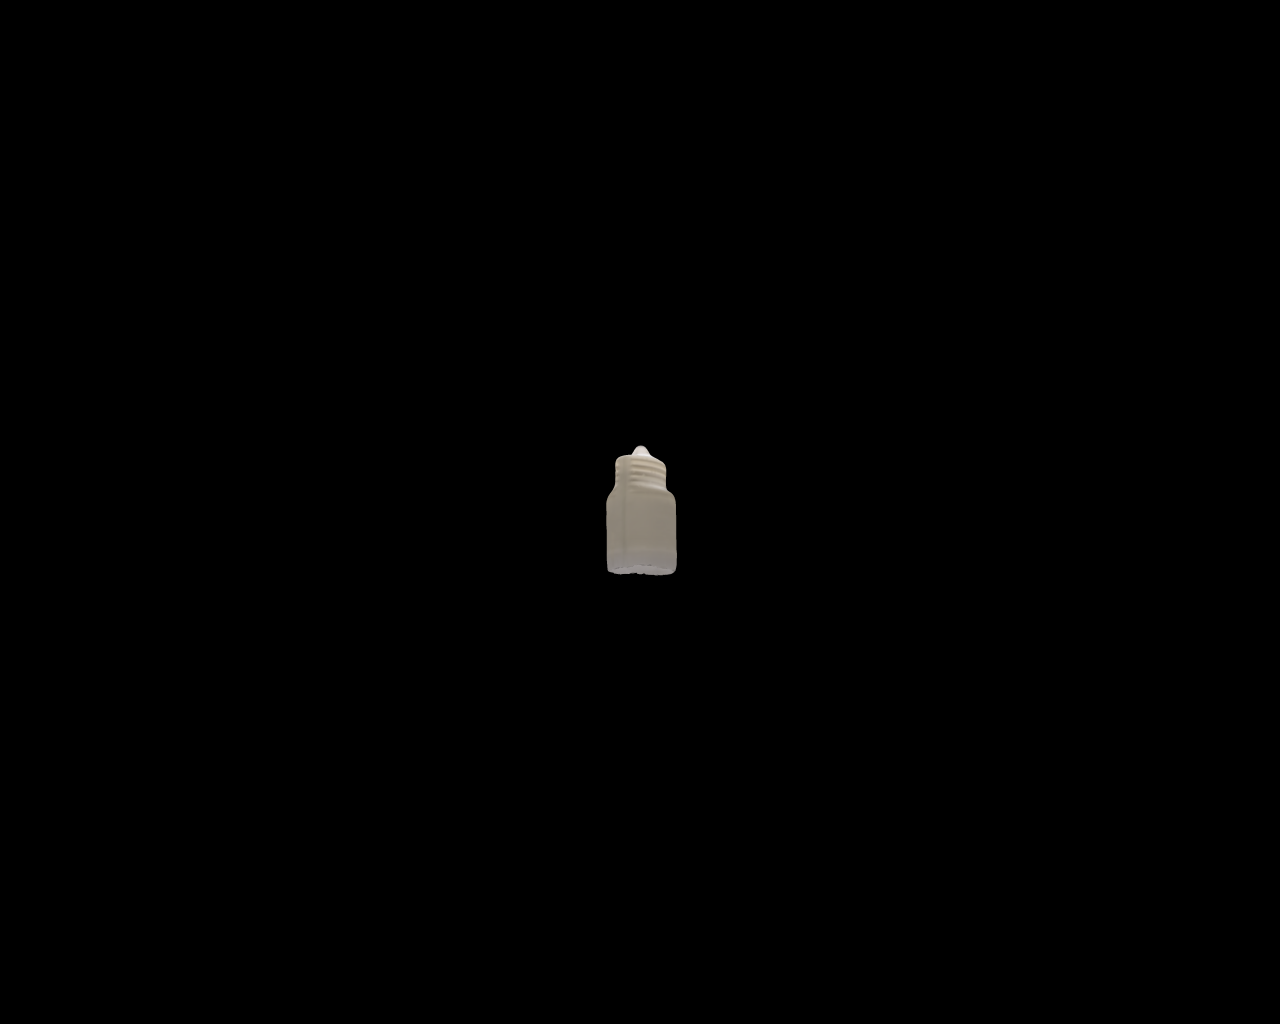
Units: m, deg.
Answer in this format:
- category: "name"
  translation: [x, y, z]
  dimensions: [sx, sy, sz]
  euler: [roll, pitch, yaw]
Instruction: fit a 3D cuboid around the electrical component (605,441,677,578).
- category: "electrical component"
  translation: [0.001, -0.003, 0.650]
  dimensions: [0.043, 0.081, 0.043]
  euler: [0, -10, 0]
